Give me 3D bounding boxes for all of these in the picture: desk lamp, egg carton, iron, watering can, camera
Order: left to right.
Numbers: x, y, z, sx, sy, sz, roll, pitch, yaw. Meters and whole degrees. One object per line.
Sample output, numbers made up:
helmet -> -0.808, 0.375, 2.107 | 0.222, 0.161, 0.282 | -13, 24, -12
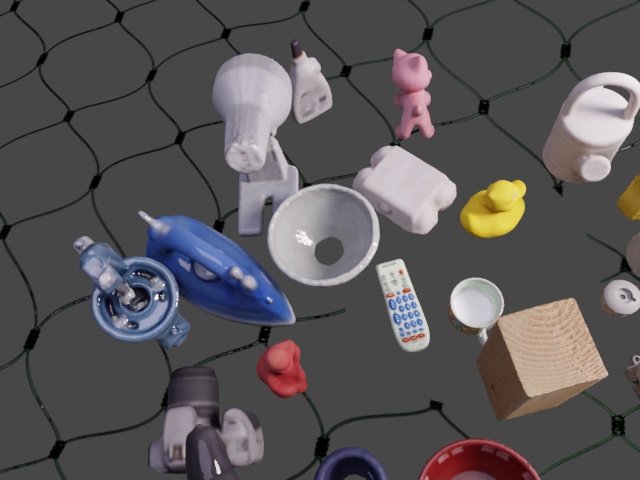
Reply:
camera -> -0.158, 0.240, 0.772 | 0.143, 0.101, 0.137 | -8, 65, 4
iron -> -0.153, 0.039, 0.838 | 0.257, 0.141, 0.119 | 27, 73, 18
desk lamp -> -0.093, -0.139, 0.869 | 0.118, 0.214, 0.203 | -5, 66, 6
egg carton -> 0.129, -0.078, 0.892 | 0.150, 0.069, 0.107 | 35, 75, 20
watering can -> 0.396, -0.163, 0.825 | 0.101, 0.194, 0.173 | -12, 65, 3

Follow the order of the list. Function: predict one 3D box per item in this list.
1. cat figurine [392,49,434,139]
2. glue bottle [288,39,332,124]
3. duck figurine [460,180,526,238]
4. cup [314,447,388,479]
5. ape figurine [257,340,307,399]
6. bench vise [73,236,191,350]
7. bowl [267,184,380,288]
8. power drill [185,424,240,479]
cat figurine -> 0.152, -0.247, 0.937 | 0.067, 0.118, 0.128 | -6, 66, 5
glue bottle -> -0.026, -0.264, 0.937 | 0.078, 0.173, 0.037 | -29, 65, -5
duck figurine -> 0.261, -0.054, 0.855 | 0.104, 0.086, 0.077 | -27, 65, -4
cup -> 0.055, 0.313, 0.715 | 0.117, 0.095, 0.092 | 11, 68, 12
ape figurine -> -0.055, 0.174, 0.793 | 0.076, 0.092, 0.078 | 17, 70, 15
bench vise -> -0.296, 0.064, 0.803 | 0.207, 0.220, 0.121 | 21, 71, 16
bowl -> 0.008, 0.003, 0.869 | 0.167, 0.075, 0.167 | -3, 66, 6
power drill -> -0.094, 0.338, 0.661 | 0.075, 0.209, 0.229 | -17, 65, 0
